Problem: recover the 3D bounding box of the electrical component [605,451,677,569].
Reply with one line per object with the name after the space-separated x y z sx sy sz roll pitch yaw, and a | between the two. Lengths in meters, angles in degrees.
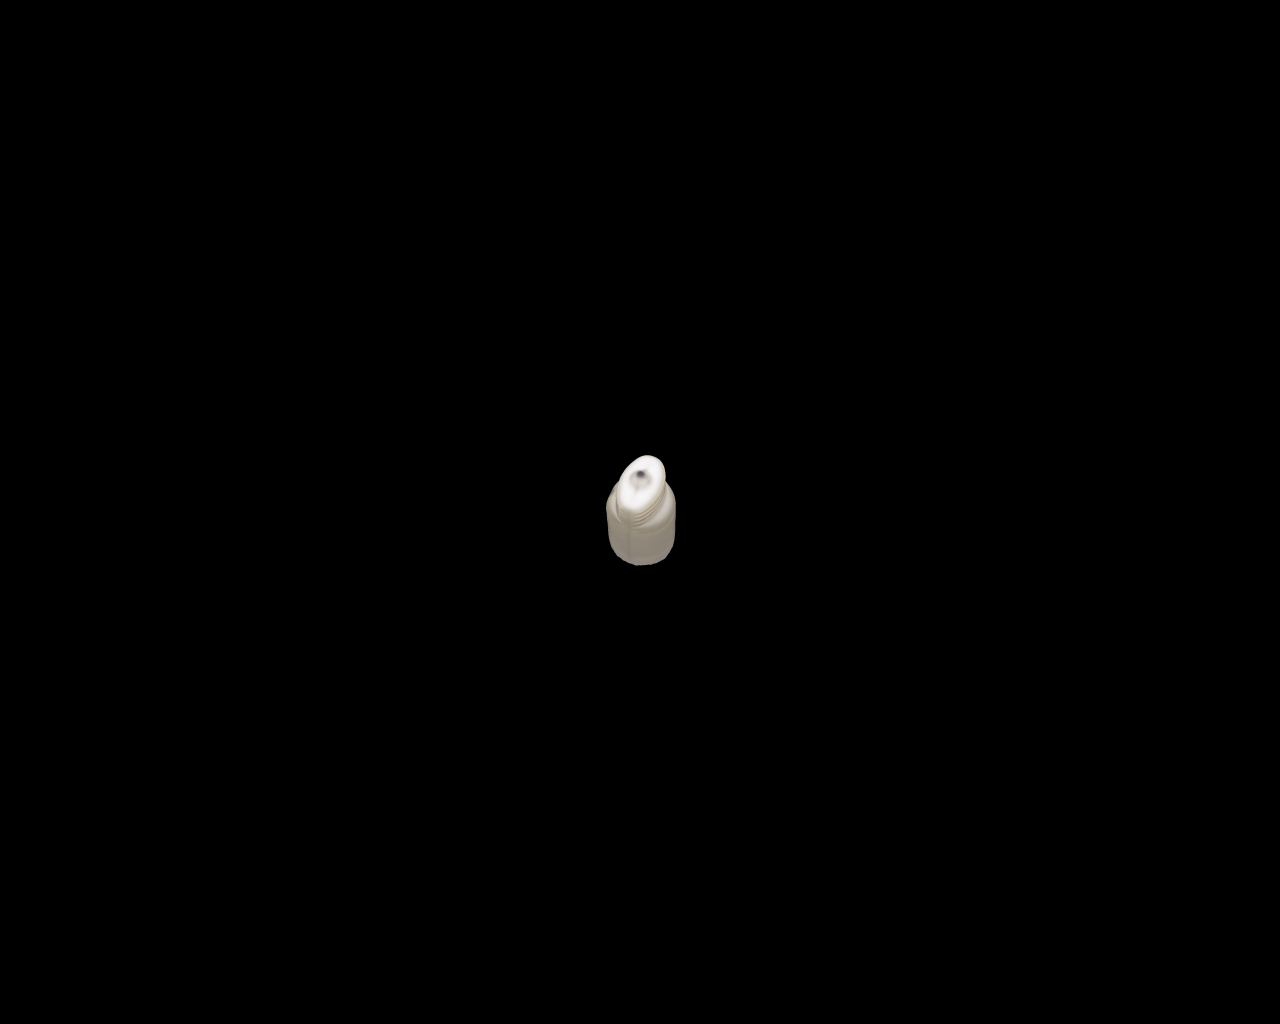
0.001 -0.003 0.650 0.043 0.043 0.080 0 -30 0 | electrical component
